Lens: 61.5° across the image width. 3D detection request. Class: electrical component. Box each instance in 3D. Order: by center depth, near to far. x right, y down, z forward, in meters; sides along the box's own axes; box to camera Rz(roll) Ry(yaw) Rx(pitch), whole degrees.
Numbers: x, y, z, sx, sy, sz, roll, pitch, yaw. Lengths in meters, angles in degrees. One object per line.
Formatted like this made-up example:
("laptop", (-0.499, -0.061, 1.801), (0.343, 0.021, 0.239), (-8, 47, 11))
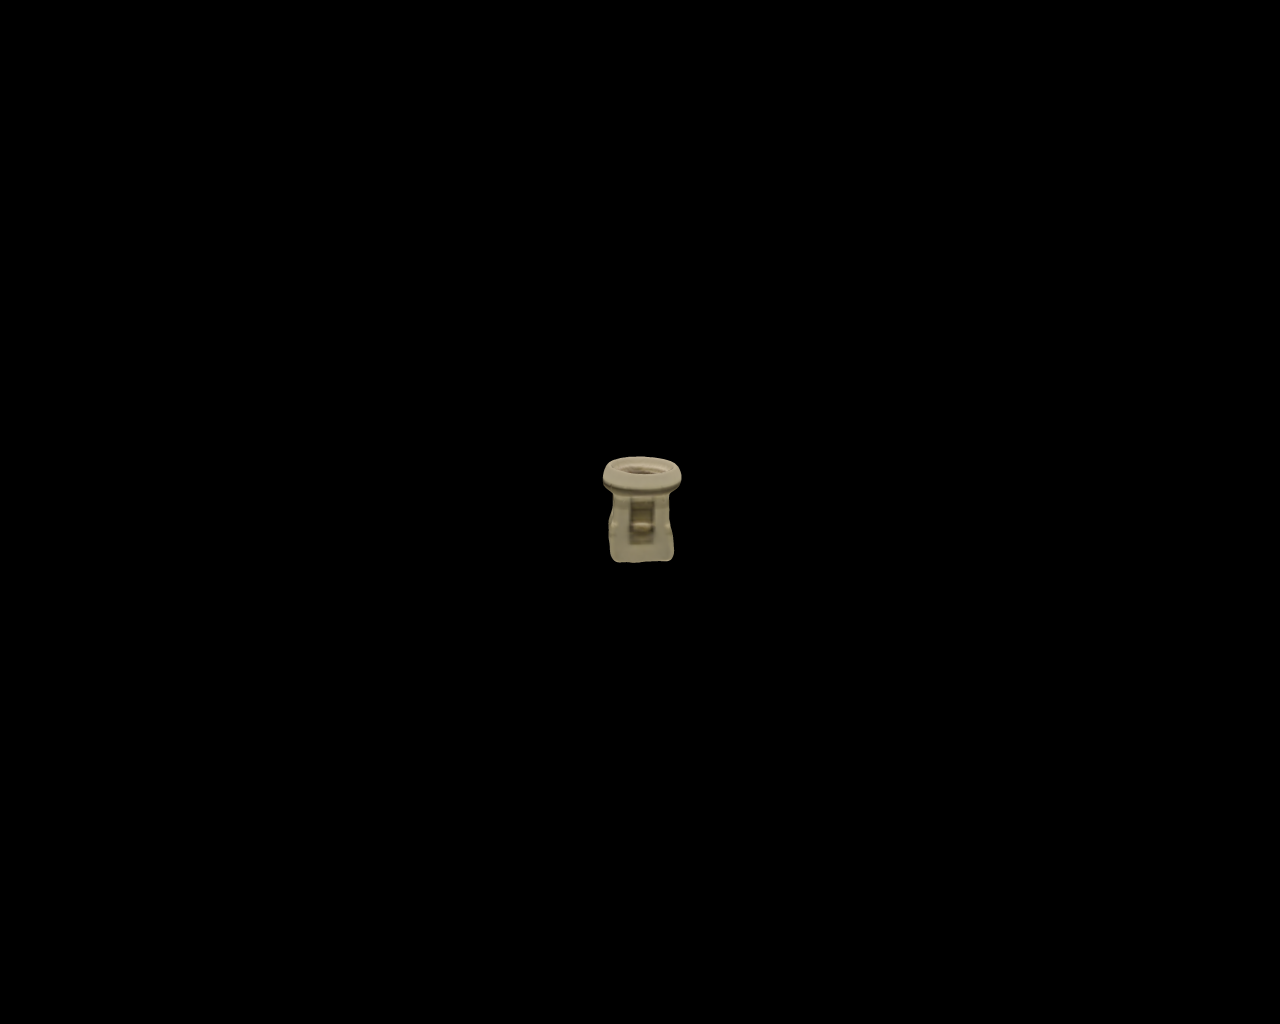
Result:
("electrical component", (0.001, -0.003, 0.650), (0.048, 0.055, 0.066), (-1, 16, -3))
